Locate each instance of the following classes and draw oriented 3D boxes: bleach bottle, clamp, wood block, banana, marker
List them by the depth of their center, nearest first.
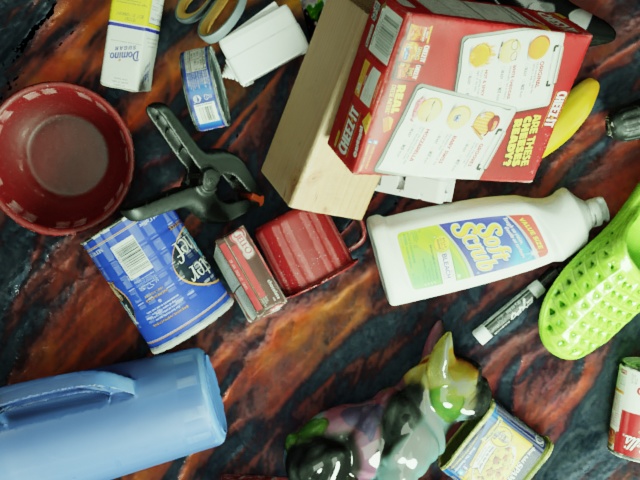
[{"bbox_3d":[0.028,-0.135,1.075,0.090,0.091,0.206,10,114,-30],"label":"wood block"},{"bbox_3d":[-0.126,-0.072,1.099,0.039,0.171,0.120,16,96,42],"label":"clamp"},{"bbox_3d":[0.211,-0.111,1.140,0.198,0.037,0.069,-18,100,3],"label":"banana"},{"bbox_3d":[0.183,-0.008,1.144,0.251,0.068,0.102,-15,100,0],"label":"bleach bottle"},{"bbox_3d":[0.219,0.070,1.177,0.121,0.020,0.020,-41,97,5],"label":"marker"}]

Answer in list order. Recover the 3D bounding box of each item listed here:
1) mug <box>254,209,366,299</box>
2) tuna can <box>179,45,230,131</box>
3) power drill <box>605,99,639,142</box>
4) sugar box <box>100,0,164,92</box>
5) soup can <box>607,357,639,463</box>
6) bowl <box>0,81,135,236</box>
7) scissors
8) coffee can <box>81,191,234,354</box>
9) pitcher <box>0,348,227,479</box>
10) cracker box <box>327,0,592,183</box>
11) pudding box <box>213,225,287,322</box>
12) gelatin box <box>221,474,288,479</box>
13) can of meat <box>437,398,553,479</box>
[{"bbox_3d":[-0.007,0.001,1.133,0.117,0.093,0.081,-27,93,-4],"label":"mug"},{"bbox_3d":[-0.119,-0.157,1.108,0.034,0.086,0.086,-12,98,2],"label":"tuna can"},{"bbox_3d":[0.377,-0.205,1.118,0.184,0.057,0.187,-14,101,-2],"label":"power drill"},{"bbox_3d":[-0.187,-0.242,1.092,0.048,0.093,0.176,12,98,-2],"label":"sugar box"},{"bbox_3d":[0.356,0.186,1.170,0.068,0.068,0.102,6,98,-1],"label":"soup can"},{"bbox_3d":[-0.273,-0.088,1.133,0.162,0.055,0.162,0,98,0],"label":"bowl"},{"bbox_3d":[-0.086,-0.292,1.117,0.096,0.016,0.201,12,70,36],"label":"scissors"},{"bbox_3d":[-0.171,0.034,1.128,0.103,0.103,0.140,-32,97,4],"label":"coffee can"},{"bbox_3d":[-0.229,0.189,1.134,0.243,0.149,0.145,-15,98,-1],"label":"pitcher"},{"bbox_3d":[0.131,-0.143,1.015,0.213,0.072,0.164,0,124,-29],"label":"cracker box"},{"bbox_3d":[-0.075,0.038,1.115,0.039,0.113,0.090,-28,86,-12],"label":"pudding box"},{"bbox_3d":[-0.068,0.286,1.180,0.089,0.073,0.030,4,98,-1],"label":"gelatin box"},{"bbox_3d":[0.192,0.237,1.183,0.084,0.057,0.102,37,96,-3],"label":"can of meat"}]
